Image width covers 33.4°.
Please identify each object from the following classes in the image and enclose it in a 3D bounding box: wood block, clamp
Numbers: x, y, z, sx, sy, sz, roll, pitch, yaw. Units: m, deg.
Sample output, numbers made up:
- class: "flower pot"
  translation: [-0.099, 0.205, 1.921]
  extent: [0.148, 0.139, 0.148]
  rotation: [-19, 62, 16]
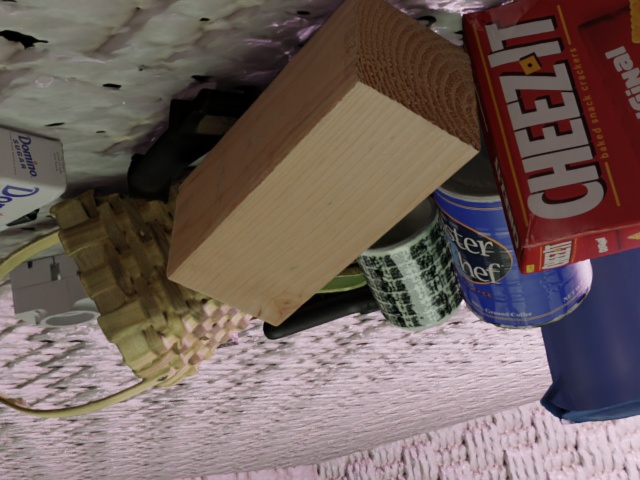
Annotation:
- class: "wood block"
  translation: [-0.003, -0.045, 0.673]
  extent: [0.090, 0.090, 0.206]
  rotation: [25, 133, -25]
- class: "clamp"
  translation: [0.049, 0.062, 1.180]
  extent: [0.210, 0.036, 0.164]
  rotation: [-16, -177, 8]

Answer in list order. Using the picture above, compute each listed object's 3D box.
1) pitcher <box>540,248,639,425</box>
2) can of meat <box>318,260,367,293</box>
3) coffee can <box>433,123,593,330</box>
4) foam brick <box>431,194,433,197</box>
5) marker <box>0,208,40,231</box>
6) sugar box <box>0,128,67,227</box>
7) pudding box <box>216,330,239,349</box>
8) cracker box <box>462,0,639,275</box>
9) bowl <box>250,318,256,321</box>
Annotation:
- class: "pitcher"
  translation: [0.262, 0.037, 0.962]
  extent: [0.145, 0.243, 0.149]
  rotation: [-22, 161, 32]
- class: "can of meat"
  translation: [-0.006, 0.001, 0.947]
  extent: [0.102, 0.084, 0.058]
  rotation: [-3, 162, -24]
- class: "coffee can"
  translation: [0.140, -0.018, 0.783]
  extent: [0.103, 0.103, 0.140]
  rotation: [-14, 132, 9]
- class: "foam brick"
  translation: [0.112, -0.018, 1.019]
  extent: [0.078, 0.051, 0.052]
  rotation: [-19, 163, 24]
- class: "marker"
  translation: [-0.275, -0.009, 0.850]
  extent: [0.121, 0.020, 0.020]
  rotation: [-17, 163, 19]
- class: "sugar box"
  translation: [-0.261, -0.045, 0.692]
  extent: [0.093, 0.048, 0.175]
  rotation: [-22, 159, 32]
- class: "pudding box"
  translation: [-0.134, 0.086, 1.024]
  extent: [0.090, 0.039, 0.113]
  rotation: [-12, 164, 5]
- class: "cracker box"
  translation: [0.210, -0.086, 0.663]
  extent: [0.214, 0.164, 0.072]
  rotation: [-13, 161, 6]
- class: "bowl"
  translation: [-0.108, 0.046, 1.079]
  extent: [0.162, 0.055, 0.162]
  rotation: [-10, 163, -3]
